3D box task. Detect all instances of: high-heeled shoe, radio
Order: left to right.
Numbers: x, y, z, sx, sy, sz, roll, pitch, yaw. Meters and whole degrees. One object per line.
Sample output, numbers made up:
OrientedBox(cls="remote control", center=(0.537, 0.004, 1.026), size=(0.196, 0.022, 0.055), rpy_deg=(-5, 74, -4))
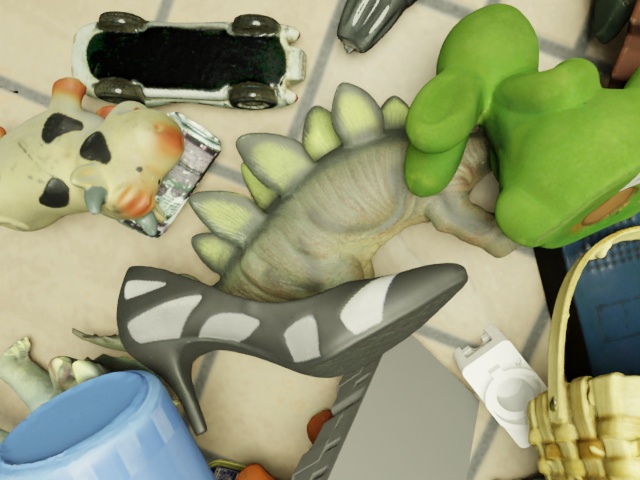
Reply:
OrientedBox(cls="high-heeled shoe", center=(-0.034, 0.035, 0.388), size=(0.249, 0.086, 0.145), rpy_deg=(-29, 67, 8))
OrientedBox(cls="radio", center=(0.271, 0.050, 0.455), size=(0.131, 0.073, 0.229), rpy_deg=(-16, 98, 5))

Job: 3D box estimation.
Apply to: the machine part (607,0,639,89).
OrientedBox(cls="machine part", center=(0.260, -0.168, 0.378), size=(0.056, 0.179, 0.179), rpy_deg=(24, 99, 25))

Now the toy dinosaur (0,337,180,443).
OrientedBox(cls="toy dinosaur", center=(-0.269, 0.240, 0.498), size=(0.192, 0.131, 0.404), rpy_deg=(30, 104, 0))

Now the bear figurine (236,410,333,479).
OrientedBox(cls="bear figurine", center=(0.024, 0.278, 0.492), size=(0.120, 0.132, 0.195), rpy_deg=(-34, 124, -19))

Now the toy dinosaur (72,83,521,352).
OrientedBox(cls="toy dinosaur", center=(-0.001, -0.001, 0.456), size=(0.471, 0.105, 0.198), rpy_deg=(-36, 88, 6))

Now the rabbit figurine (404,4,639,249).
OrientedBox(cls="rabbit figurine", center=(0.130, -0.079, 0.362), size=(0.159, 0.121, 0.170), rpy_deg=(-27, 64, -4))

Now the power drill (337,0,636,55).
OrientedBox(cls="power drill", center=(0.145, -0.225, 0.422), size=(0.207, 0.086, 0.232), rpy_deg=(24, 95, 15))

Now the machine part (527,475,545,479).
OrientedBox(cls="machine part", center=(0.215, 0.286, 0.506), size=(0.084, 0.039, 0.138), rpy_deg=(-15, 94, 0))

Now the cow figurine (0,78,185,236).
OrientedBox(cls="cow figurine", center=(-0.193, -0.055, 0.425), size=(0.195, 0.085, 0.127), rpy_deg=(-15, 68, 22))

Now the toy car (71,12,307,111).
OrientedBox(cls="toy car", center=(-0.112, -0.152, 0.463), size=(0.202, 0.056, 0.073), rpy_deg=(2, 92, 2))
